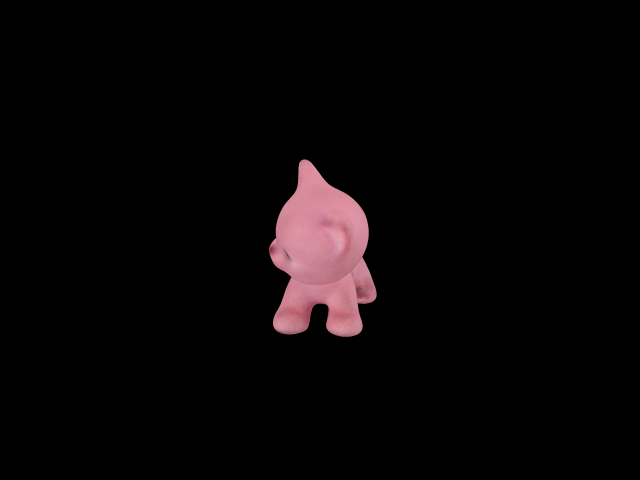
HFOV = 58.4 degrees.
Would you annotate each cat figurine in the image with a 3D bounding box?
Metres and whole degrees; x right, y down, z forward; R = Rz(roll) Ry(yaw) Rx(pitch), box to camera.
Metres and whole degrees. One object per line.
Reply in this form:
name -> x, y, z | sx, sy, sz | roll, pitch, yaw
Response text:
cat figurine -> 0.004, 0.001, 0.400 | 0.067, 0.118, 0.128 | 3, 15, 10
